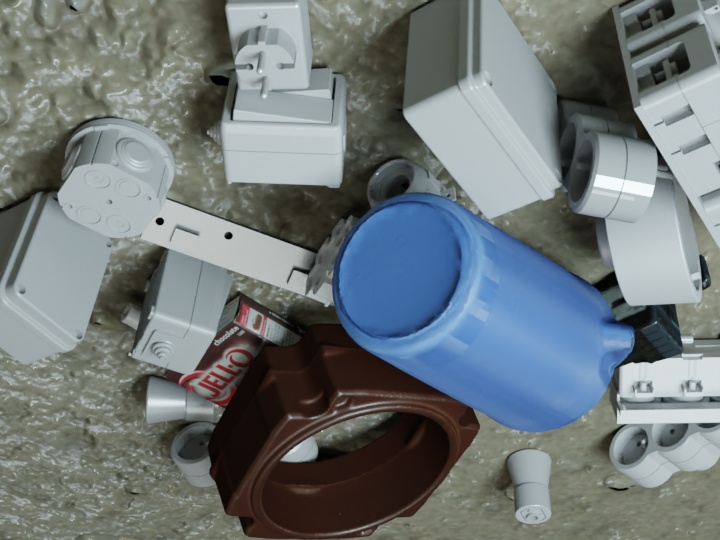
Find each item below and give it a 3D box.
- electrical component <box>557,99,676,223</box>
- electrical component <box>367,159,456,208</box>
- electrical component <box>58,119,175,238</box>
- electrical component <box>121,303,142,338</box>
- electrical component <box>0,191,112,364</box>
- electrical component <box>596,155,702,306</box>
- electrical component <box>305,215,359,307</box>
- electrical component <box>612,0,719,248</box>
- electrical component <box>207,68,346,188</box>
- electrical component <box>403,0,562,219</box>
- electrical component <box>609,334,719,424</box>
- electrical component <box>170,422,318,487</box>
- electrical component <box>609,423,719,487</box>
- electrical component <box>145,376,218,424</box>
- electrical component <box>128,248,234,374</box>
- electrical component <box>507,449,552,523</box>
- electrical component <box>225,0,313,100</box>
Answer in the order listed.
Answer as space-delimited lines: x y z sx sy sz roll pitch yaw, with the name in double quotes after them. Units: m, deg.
0.170 -0.071 0.705 0.074 0.138 0.052 10 111 -6 "electrical component"
0.037 -0.050 0.797 0.066 0.048 0.055 -21 139 24 "electrical component"
-0.179 -0.067 0.788 0.080 0.051 0.080 2 137 2 "electrical component"
-0.173 0.050 0.917 0.062 0.043 0.043 31 130 -25 "electrical component"
-0.244 0.005 0.823 0.057 0.113 0.078 -20 132 27 "electrical component"
0.204 -0.025 0.771 0.060 0.108 0.108 -10 135 23 "electrical component"
0.000 0.000 0.843 0.057 0.058 0.078 23 129 -18 "electrical component"
0.238 -0.088 0.700 0.060 0.105 0.186 -24 131 26 "electrical component"
-0.058 -0.100 0.737 0.096 0.061 0.061 2 137 1 "electrical component"
0.079 -0.108 0.687 0.056 0.108 0.108 -22 132 28 "electrical component"
0.278 0.092 0.915 0.121 0.078 0.063 -2 107 5 "electrical component"
-0.108 0.185 1.050 0.138 0.052 0.073 -8 136 12 "electrical component"
0.310 0.162 1.000 0.074 0.052 0.138 35 128 -29 "electrical component"
-0.164 0.121 0.995 0.065 0.044 0.044 3 137 -7 "electrical component"
-0.142 0.037 0.863 0.061 0.096 0.061 20 134 -17 "electrical component"
0.168 0.214 1.055 0.044 0.065 0.044 2 137 2 "electrical component"
-0.059 -0.140 0.683 0.047 0.076 0.065 0 137 4 "electrical component"
